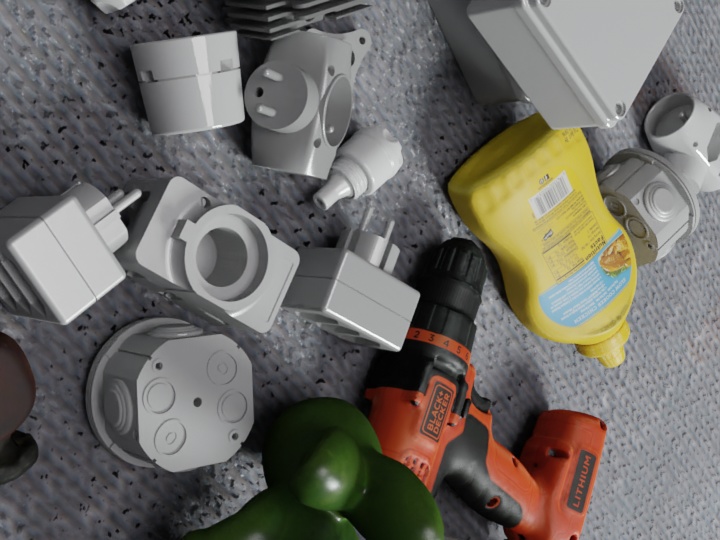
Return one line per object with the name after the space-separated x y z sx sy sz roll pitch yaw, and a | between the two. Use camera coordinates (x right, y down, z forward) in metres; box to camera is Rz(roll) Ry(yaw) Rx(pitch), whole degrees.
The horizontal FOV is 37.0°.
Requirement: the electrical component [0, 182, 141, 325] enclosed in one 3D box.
-0.139 -0.017 0.518 0.077 0.066 0.047 -43 117 -29 | electrical component

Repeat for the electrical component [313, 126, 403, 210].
-0.004 -0.058 0.644 0.061 0.035 0.035 -44 117 -26 | electrical component

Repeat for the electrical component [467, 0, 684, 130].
0.135 -0.160 0.660 0.108 0.056 0.108 46 65 -31 | electrical component

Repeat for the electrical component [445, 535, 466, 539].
0.098 0.215 0.692 0.109 0.109 0.056 32 70 -35 | electrical component

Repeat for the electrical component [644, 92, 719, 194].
0.256 -0.085 0.844 0.077 0.043 0.079 38 70 -34 | electrical component

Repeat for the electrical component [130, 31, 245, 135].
-0.088 -0.098 0.562 0.055 0.055 0.047 -18 107 -37 | electrical component

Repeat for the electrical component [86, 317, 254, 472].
-0.098 0.066 0.564 0.080 0.051 0.080 -2 94 -39 | electrical component

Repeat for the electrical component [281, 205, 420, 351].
0.000 0.000 0.642 0.066 0.047 0.076 30 73 -36 | electrical component

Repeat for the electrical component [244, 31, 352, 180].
-0.038 -0.093 0.590 0.079 0.044 0.077 1 101 -72 | electrical component

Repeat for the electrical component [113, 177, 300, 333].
-0.083 -0.007 0.569 0.089 0.056 0.050 34 72 -35 | electrical component

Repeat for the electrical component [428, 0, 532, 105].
0.099 -0.173 0.705 0.078 0.057 0.113 -44 117 -29 | electrical component

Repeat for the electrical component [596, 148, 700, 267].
0.200 -0.044 0.779 0.051 0.080 0.080 -39 115 -25 | electrical component

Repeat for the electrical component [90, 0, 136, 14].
-0.129 -0.163 0.533 0.043 0.043 0.062 -49 119 -26 | electrical component
